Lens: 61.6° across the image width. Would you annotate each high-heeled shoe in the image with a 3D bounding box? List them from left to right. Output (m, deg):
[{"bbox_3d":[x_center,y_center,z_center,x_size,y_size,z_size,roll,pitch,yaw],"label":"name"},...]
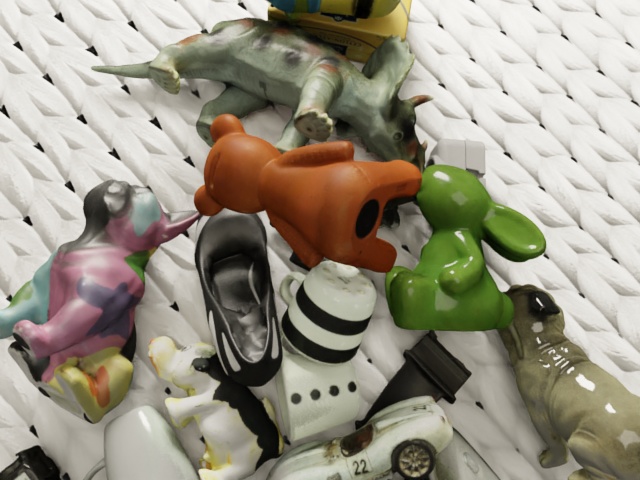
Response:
[{"bbox_3d":[-0.088,0.023,0.548,0.086,0.145,0.248,-13,80,-8],"label":"high-heeled shoe"}]

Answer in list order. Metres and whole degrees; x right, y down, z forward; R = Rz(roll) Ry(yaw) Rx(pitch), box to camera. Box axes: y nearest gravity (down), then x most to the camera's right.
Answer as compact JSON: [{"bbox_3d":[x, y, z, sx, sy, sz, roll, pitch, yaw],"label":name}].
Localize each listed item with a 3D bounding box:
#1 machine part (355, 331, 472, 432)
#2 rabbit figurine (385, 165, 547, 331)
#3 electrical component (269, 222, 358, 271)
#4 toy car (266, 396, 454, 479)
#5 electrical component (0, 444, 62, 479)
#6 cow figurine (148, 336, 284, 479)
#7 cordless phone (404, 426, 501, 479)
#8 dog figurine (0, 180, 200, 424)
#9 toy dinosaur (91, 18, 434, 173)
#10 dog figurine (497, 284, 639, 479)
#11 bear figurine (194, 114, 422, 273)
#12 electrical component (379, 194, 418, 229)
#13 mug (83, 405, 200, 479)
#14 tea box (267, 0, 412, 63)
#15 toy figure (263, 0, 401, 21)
[{"bbox_3d":[0.099,0.169,0.584,0.139,0.039,0.084,-40,88,-14],"label":"machine part"},{"bbox_3d":[0.146,0.006,0.555,0.159,0.121,0.170,2,90,12],"label":"rabbit figurine"},{"bbox_3d":[-0.001,-0.002,0.603,0.119,0.048,0.075,35,93,1],"label":"electrical component"},{"bbox_3d":[0.030,0.211,0.516,0.202,0.073,0.056,-24,91,4],"label":"toy car"},{"bbox_3d":[-0.298,0.286,0.513,0.134,0.058,0.115,-41,81,-12],"label":"electrical component"},{"bbox_3d":[-0.107,0.162,0.552,0.098,0.068,0.167,-26,83,-16],"label":"cow figurine"},{"bbox_3d":[0.162,0.250,0.492,0.089,0.184,0.146,-38,83,-16],"label":"cordless phone"},{"bbox_3d":[-0.211,0.049,0.554,0.109,0.191,0.219,9,43,37],"label":"dog figurine"},{"bbox_3d":[-0.052,-0.192,0.624,0.405,0.131,0.192,26,56,10],"label":"toy dinosaur"},{"bbox_3d":[0.255,0.135,0.542,0.121,0.172,0.190,-23,87,-21],"label":"dog figurine"},{"bbox_3d":[-0.022,-0.046,0.531,0.196,0.132,0.120,22,103,35],"label":"bear figurine"},{"bbox_3d":[0.068,-0.046,0.606,0.078,0.102,0.045,-9,67,29],"label":"electrical component"},{"bbox_3d":[-0.181,0.227,0.531,0.110,0.080,0.107,-24,69,-4],"label":"mug"},{"bbox_3d":[0.025,-0.288,0.672,0.170,0.068,0.098,10,75,-3],"label":"tea box"},{"bbox_3d":[0.005,-0.288,0.595,0.180,0.082,0.089,-5,89,-10],"label":"toy figure"}]
